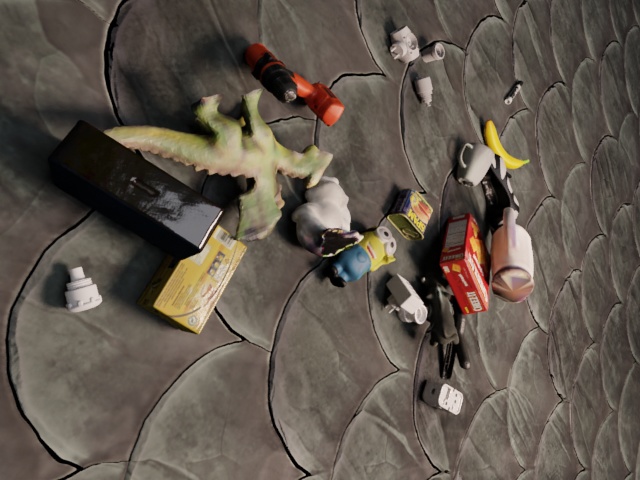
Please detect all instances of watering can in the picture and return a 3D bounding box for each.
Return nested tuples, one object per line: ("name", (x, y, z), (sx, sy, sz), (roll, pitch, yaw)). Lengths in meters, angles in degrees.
("watering can", (0.512, 0.068, 1.376), (0.340, 0.104, 0.230), (63, 32, -49))

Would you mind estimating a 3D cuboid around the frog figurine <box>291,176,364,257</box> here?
("frog figurine", (0.003, -0.052, 1.040), (0.138, 0.120, 0.162), (-2, 53, -33))

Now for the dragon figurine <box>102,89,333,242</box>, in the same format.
("dragon figurine", (-0.138, -0.114, 0.869), (0.415, 0.121, 0.242), (-26, 97, -39))
